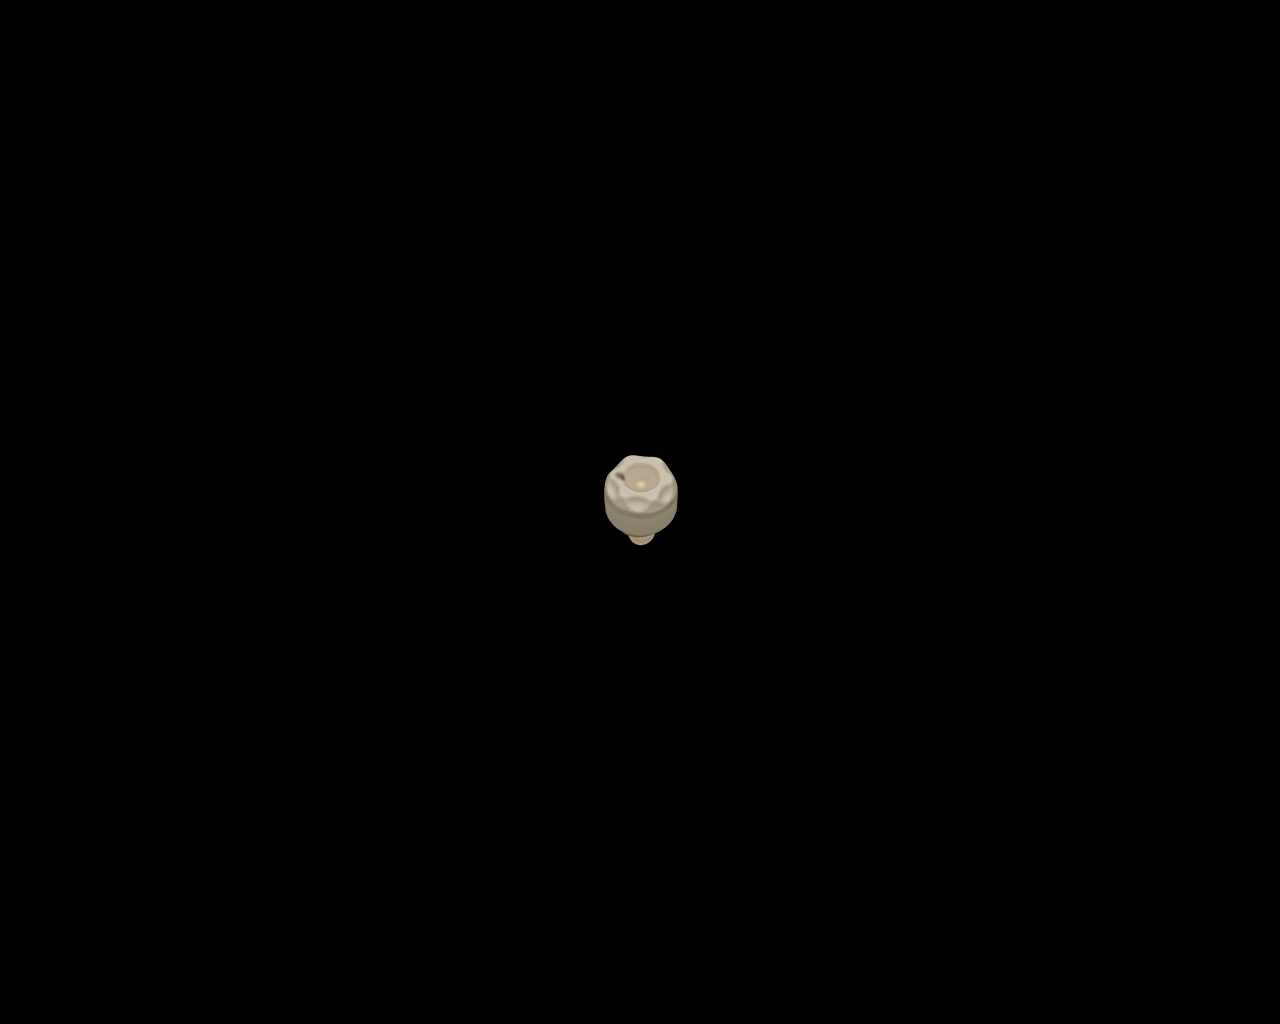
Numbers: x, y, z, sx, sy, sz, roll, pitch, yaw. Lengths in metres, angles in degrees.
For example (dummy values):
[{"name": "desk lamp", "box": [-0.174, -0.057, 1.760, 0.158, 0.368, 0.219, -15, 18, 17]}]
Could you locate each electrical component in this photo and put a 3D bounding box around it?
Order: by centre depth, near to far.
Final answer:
[{"name": "electrical component", "box": [0.001, -0.003, 0.650, 0.043, 0.043, 0.062, 0, -38, 0]}]
